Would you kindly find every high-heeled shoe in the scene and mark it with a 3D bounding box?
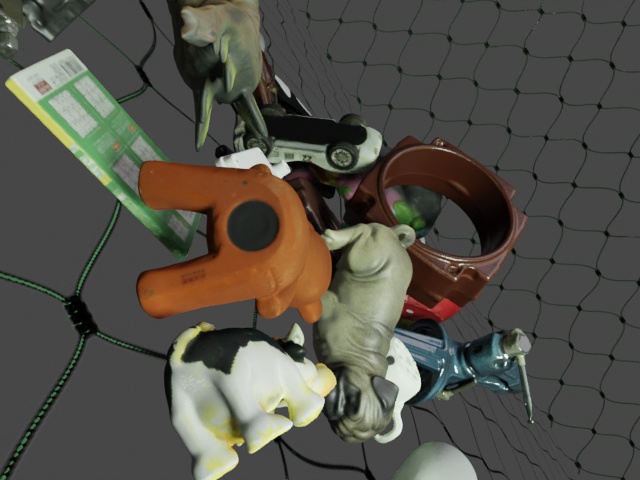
[{"bbox_3d":[-0.053,-0.184,0.893,0.145,0.086,0.249,26,32,-57],"label":"high-heeled shoe"}]

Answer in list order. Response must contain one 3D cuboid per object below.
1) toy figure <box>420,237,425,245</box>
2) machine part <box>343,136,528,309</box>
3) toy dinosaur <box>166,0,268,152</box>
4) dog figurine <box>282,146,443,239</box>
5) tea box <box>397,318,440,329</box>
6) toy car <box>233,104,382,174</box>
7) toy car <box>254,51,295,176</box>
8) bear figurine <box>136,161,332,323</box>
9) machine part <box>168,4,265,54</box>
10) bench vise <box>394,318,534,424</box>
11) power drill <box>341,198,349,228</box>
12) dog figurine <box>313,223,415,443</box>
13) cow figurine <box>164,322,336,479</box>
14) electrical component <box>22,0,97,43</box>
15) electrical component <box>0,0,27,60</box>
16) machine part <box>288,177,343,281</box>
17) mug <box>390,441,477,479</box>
[{"bbox_3d":[0.147,0.013,0.909,0.064,0.058,0.154,41,15,1],"label":"toy figure"},{"bbox_3d":[0.150,-0.029,0.697,0.201,0.087,0.201,37,55,11],"label":"machine part"},{"bbox_3d":[-0.112,-0.205,0.581,0.472,0.105,0.198,-107,-165,-69],"label":"toy dinosaur"},{"bbox_3d":[0.059,-0.088,0.825,0.219,0.108,0.192,6,44,-28],"label":"dog figurine"},{"bbox_3d":[0.156,0.146,0.926,0.169,0.068,0.098,35,27,-57],"label":"tea box"},{"bbox_3d":[-0.018,-0.135,0.727,0.056,0.202,0.073,86,16,-51],"label":"toy car"},{"bbox_3d":[-0.080,-0.198,0.823,0.089,0.053,0.202,6,68,-75],"label":"toy car"},{"bbox_3d":[-0.058,0.011,0.453,0.195,0.132,0.120,78,8,-78],"label":"bear figurine"},{"bbox_3d":[-0.160,-0.340,0.855,0.079,0.079,0.243,64,18,19],"label":"machine part"},{"bbox_3d":[0.146,0.152,0.708,0.240,0.224,0.129,22,67,-20],"label":"bench vise"},{"bbox_3d":[0.080,0.007,0.958,0.232,0.086,0.207,64,9,9],"label":"power drill"},{"bbox_3d":[0.057,0.089,0.554,0.121,0.172,0.191,24,29,-46],"label":"dog figurine"},{"bbox_3d":[-0.048,0.100,0.397,0.098,0.068,0.167,56,13,13],"label":"cow figurine"},{"bbox_3d":[-0.201,-0.248,0.447,0.058,0.134,0.115,38,25,-46],"label":"electrical component"},{"bbox_3d":[-0.244,-0.174,0.386,0.063,0.021,0.094,36,26,-54],"label":"electrical component"},{"bbox_3d":[-0.001,-0.002,0.721,0.179,0.056,0.179,57,10,-17],"label":"machine part"},{"bbox_3d":[0.112,0.274,0.548,0.107,0.081,0.109,7,57,-57],"label":"mug"}]
